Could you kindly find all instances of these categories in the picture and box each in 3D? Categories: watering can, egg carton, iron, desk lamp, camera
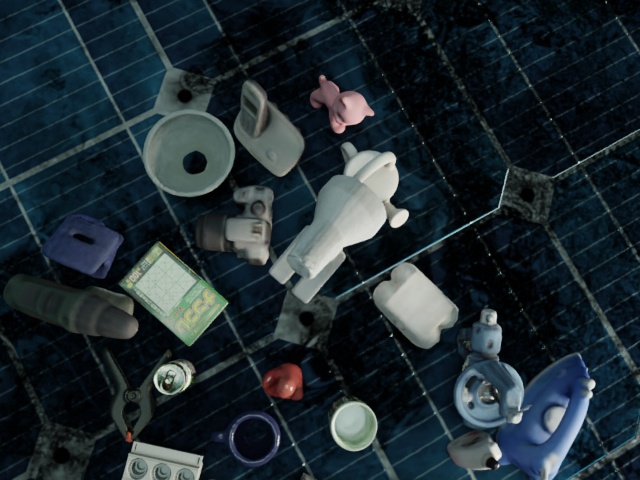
[{"bbox_3d":[0.095,-0.103,1.025,0.173,0.194,0.101,34,82,3],"label":"watering can"},{"bbox_3d":[0.175,0.122,1.058,0.150,0.069,0.107,43,82,4],"label":"egg carton"},{"bbox_3d":[0.418,0.310,1.004,0.118,0.141,0.258,33,81,3],"label":"iron"},{"bbox_3d":[0.009,0.004,0.995,0.118,0.213,0.203,39,82,4],"label":"desk lamp"},{"bbox_3d":[-0.156,-0.030,1.049,0.137,0.101,0.143,4,81,-2],"label":"camera"}]

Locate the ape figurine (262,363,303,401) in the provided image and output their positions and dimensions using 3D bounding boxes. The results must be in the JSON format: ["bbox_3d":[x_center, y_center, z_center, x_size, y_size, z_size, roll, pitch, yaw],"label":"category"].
[{"bbox_3d":[-0.062,0.257,1.015,0.078,0.092,0.076,40,82,4],"label":"ape figurine"}]

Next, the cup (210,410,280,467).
[{"bbox_3d":[-0.127,0.338,0.998,0.118,0.095,0.092,2,81,-2],"label":"cup"}]

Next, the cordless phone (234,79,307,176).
[{"bbox_3d":[-0.092,-0.205,1.036,0.147,0.185,0.094,42,82,4],"label":"cordless phone"}]

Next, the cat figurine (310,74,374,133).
[{"bbox_3d":[0.040,-0.261,1.085,0.067,0.117,0.128,-41,85,-7],"label":"cat figurine"}]

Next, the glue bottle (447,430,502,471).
[{"bbox_3d":[0.272,0.364,0.973,0.078,0.173,0.037,-28,83,-6],"label":"glue bottle"}]

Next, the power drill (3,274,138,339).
[{"bbox_3d":[-0.391,0.116,0.962,0.229,0.208,0.076,16,81,0],"label":"power drill"}]

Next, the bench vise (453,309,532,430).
[{"bbox_3d":[0.281,0.227,0.971,0.121,0.219,0.207,-14,82,-4],"label":"bench vise"}]

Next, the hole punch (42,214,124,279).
[{"bbox_3d":[-0.428,0.007,1.036,0.108,0.091,0.101,22,81,1],"label":"hole punch"}]

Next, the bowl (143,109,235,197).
[{"bbox_3d":[-0.240,-0.155,1.077,0.167,0.074,0.167,0,81,-3],"label":"bowl"}]
